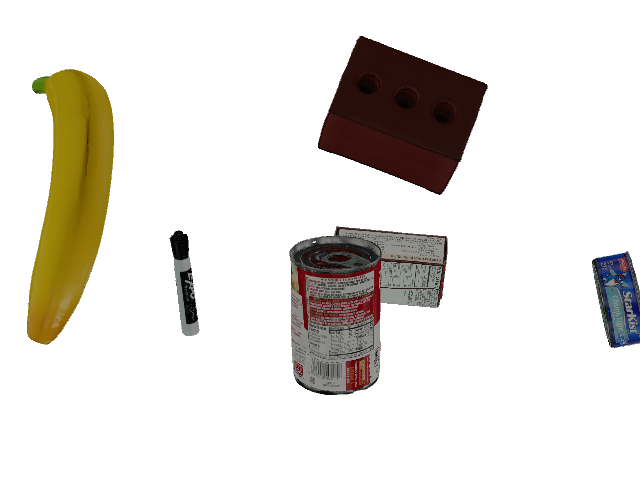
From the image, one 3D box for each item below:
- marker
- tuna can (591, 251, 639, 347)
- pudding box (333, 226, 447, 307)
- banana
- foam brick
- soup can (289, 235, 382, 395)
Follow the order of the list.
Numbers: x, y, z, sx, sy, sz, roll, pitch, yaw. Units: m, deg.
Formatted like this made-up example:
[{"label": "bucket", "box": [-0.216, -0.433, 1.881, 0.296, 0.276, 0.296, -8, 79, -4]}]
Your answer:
[{"label": "marker", "box": [-0.143, 0.045, 1.122, 0.020, 0.121, 0.020, -2, 28, 1]}, {"label": "tuna can", "box": [0.275, 0.055, 0.984, 0.034, 0.086, 0.086, -11, -2, 12]}, {"label": "pudding box", "box": [0.069, 0.028, 1.075, 0.113, 0.039, 0.090, 4, -32, 4]}, {"label": "banana", "box": [-0.152, -0.036, 0.653, 0.037, 0.198, 0.070, 14, -37, -30]}, {"label": "foam brick", "box": [0.045, -0.069, 0.597, 0.078, 0.053, 0.051, 21, -19, 3]}, {"label": "soup can", "box": [0.012, 0.056, 0.796, 0.068, 0.102, 0.068, -1, 21, 0]}]
